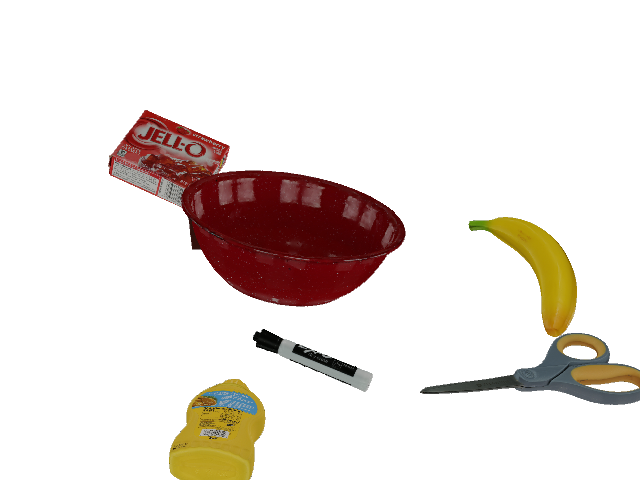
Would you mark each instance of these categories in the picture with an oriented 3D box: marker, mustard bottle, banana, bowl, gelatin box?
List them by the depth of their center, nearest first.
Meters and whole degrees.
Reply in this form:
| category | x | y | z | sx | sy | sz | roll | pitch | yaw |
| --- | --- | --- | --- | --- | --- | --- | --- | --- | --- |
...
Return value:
| category | x | y | z | sx | sy | sz | roll | pitch | yaw |
| --- | --- | --- | --- | --- | --- | --- | --- | --- | --- |
| bowl | -0.023 | 0.003 | 0.768 | 0.162 | 0.055 | 0.162 | 9 | 22 | -4 |
| gelatin box | -0.139 | -0.074 | 0.978 | 0.089 | 0.030 | 0.073 | 24 | 46 | 2 |
| marker | -0.009 | 0.114 | 1.024 | 0.121 | 0.020 | 0.020 | 21 | 4 | 11 |
| banana | 0.227 | 0.028 | 1.122 | 0.069 | 0.037 | 0.198 | -29 | 38 | 0 |
| mustard bottle | -0.117 | 0.223 | 1.295 | 0.096 | 0.058 | 0.191 | 4 | 23 | 5 |

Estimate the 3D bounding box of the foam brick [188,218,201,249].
| category | x | y | z | sx | sy | sz | roll | pitch | yaw |
| --- | --- | --- | --- | --- | --- | --- | --- | --- | --- |
| foam brick | -0.118 | -0.024 | 1.288 | 0.078 | 0.053 | 0.051 | -2 | 28 | 1 |

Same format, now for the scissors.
| category | x | y | z | sx | sy | sz | roll | pitch | yaw |
| --- | --- | --- | --- | --- | --- | --- | --- | --- | --- |
| scissors | 0.175 | 0.106 | 0.897 | 0.201 | 0.016 | 0.096 | 5 | 29 | -8 |
